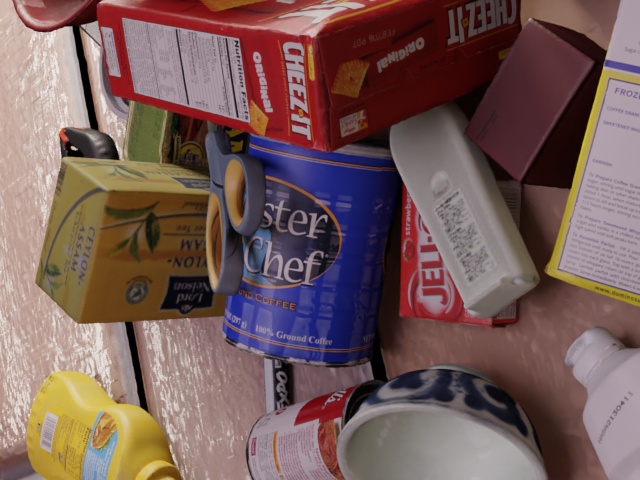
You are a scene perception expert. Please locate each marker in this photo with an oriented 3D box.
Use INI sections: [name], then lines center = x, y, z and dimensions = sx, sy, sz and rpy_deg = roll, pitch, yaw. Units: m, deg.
[marker]
center = -0.031, 0.114, 0.780
dimensions = 0.020, 0.020, 0.121
rpy_deg = -5, 86, 46

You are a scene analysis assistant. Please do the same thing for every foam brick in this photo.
[foam brick]
center = 0.128, -0.075, 0.594
dimensions = 0.053, 0.051, 0.078
rpy_deg = 49, 122, 36

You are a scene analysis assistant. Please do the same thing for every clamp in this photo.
[clamp]
center = -0.186, -0.042, 0.929
dimensions = 0.120, 0.039, 0.171
rpy_deg = -43, 60, 36

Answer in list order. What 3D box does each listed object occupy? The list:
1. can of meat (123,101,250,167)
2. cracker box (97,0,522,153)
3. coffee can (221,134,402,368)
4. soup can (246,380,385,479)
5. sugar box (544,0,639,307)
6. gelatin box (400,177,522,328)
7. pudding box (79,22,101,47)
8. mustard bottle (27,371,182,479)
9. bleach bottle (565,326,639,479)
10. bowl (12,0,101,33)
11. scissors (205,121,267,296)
[can of meat]
center = -0.095, -0.093, 0.803
dimensions = 0.058, 0.083, 0.102
rpy_deg = 20, 104, 46
[cracker box]
center = -0.010, -0.127, 0.651
dimensions = 0.214, 0.163, 0.072
rpy_deg = 19, 126, 45
[coffee can]
center = -0.005, 0.001, 0.694
dimensions = 0.103, 0.102, 0.140
rpy_deg = 18, 102, 45
[soup can]
center = 0.007, 0.136, 0.706
dimensions = 0.102, 0.068, 0.068
rpy_deg = -25, 72, 44
[sugar box]
center = 0.181, -0.053, 0.528
dimensions = 0.093, 0.048, 0.176
rpy_deg = 19, 101, 23
[gelatin box]
center = 0.084, 0.007, 0.653
dimensions = 0.073, 0.030, 0.089
rpy_deg = 3, 92, 46
[pudding box]
center = -0.174, -0.228, 0.920
dimensions = 0.090, 0.039, 0.114
rpy_deg = 44, 118, 38
[mustard bottle]
center = -0.177, 0.183, 0.903
dimensions = 0.192, 0.058, 0.096
rpy_deg = 17, 96, 45
[bleach bottle]
center = 0.213, 0.123, 0.497
dimensions = 0.251, 0.067, 0.103
rpy_deg = 47, 121, 38
[bowl]
center = -0.180, -0.235, 0.851
dimensions = 0.162, 0.055, 0.162
rpy_deg = -14, 69, 40
[scissors]
center = -0.059, -0.064, 0.683
dimensions = 0.096, 0.016, 0.202
rpy_deg = 131, 140, -54
